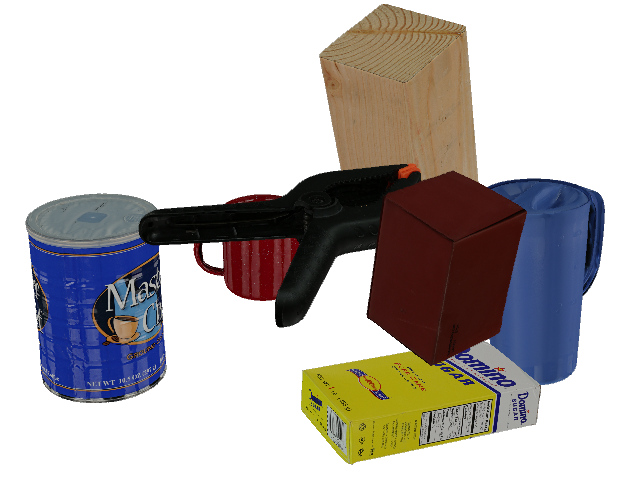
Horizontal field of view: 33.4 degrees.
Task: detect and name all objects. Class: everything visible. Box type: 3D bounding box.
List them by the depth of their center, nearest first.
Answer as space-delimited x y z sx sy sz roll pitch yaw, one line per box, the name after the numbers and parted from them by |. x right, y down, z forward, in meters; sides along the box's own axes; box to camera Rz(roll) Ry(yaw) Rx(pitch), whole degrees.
0.062 0.013 0.539 0.052 0.078 0.051 -20 41 -34 | foam brick
-0.013 -0.015 0.760 0.165 0.036 0.209 23 37 36 | clamp
-0.179 0.045 0.862 0.103 0.140 0.103 0 22 0 | coffee can
0.082 0.129 0.880 0.176 0.048 0.093 -10 25 -23 | sugar box
0.075 -0.088 0.933 0.091 0.206 0.090 25 54 34 | wood block
-0.071 0.009 1.089 0.117 0.081 0.093 -4 28 -9 | mug
0.275 0.049 1.330 0.149 0.243 0.145 2 22 15 | pitcher
